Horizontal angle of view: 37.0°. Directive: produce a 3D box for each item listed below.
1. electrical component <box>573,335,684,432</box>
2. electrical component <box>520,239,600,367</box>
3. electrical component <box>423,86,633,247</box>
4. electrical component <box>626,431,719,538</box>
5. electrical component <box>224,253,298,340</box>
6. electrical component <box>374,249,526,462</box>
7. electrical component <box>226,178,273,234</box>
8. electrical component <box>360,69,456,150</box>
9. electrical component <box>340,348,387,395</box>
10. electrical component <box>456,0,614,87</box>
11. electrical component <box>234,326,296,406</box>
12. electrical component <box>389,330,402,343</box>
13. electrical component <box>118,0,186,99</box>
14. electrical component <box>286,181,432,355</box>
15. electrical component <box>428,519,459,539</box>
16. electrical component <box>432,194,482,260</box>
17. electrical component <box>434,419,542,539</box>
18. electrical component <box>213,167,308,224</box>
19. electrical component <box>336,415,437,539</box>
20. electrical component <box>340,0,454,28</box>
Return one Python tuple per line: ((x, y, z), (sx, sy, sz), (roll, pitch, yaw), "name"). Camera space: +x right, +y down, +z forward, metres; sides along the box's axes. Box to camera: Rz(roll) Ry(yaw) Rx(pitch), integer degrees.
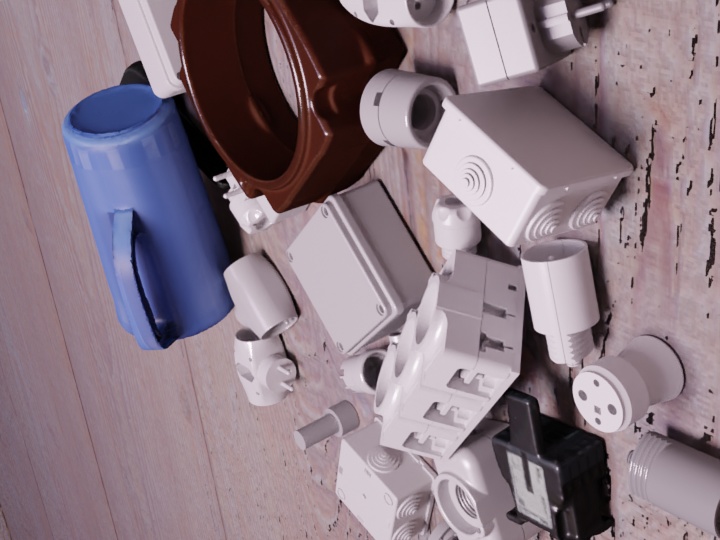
((0.167, 0.071, 0.670), (0.045, 0.055, 0.045), (37, 139, 41), "electrical component")
((0.134, 0.025, 0.703), (0.043, 0.043, 0.081), (12, 121, 55), "electrical component")
((0.098, -0.063, 0.644), (0.099, 0.100, 0.048), (48, 133, 29), "electrical component")
((0.201, 0.131, 0.670), (0.081, 0.043, 0.043), (22, 128, 51), "electrical component")
((-0.105, 0.034, 1.090), (0.077, 0.043, 0.079), (58, 149, 14), "electrical component")
((0.062, 0.064, 0.784), (0.150, 0.062, 0.089), (117, 167, -53), "electrical component")
((-0.105, -0.069, 1.018), (0.062, 0.043, 0.043), (56, 149, 19), "electrical component")
((0.036, -0.112, 0.754), (0.047, 0.055, 0.055), (18, 125, 48), "electrical component")
((0.007, 0.091, 0.954), (0.046, 0.040, 0.040), (-16, 96, 61), "electrical component")
((0.106, -0.141, 0.616), (0.077, 0.066, 0.047), (-11, 103, 30), "electrical component")
((-0.093, 0.103, 1.118), (0.079, 0.043, 0.077), (22, 128, 51), "electrical component")
((0.040, 0.081, 0.891), (0.043, 0.043, 0.062), (0, 109, 58), "electrical component")
((-0.161, -0.220, 0.966), (0.057, 0.078, 0.113), (-9, 103, 62), "electrical component")
((0.000, 0.000, 0.885), (0.108, 0.056, 0.108), (60, 150, 10), "electrical component")
((0.092, 0.242, 0.908), (0.057, 0.058, 0.078), (31, 135, 41), "electrical component")
((0.071, -0.023, 0.778), (0.035, 0.035, 0.061), (30, 137, 46), "electrical component")
((0.098, 0.173, 0.847), (0.054, 0.059, 0.095), (0, 110, 58), "electrical component")
((-0.093, -0.084, 0.955), (0.083, 0.076, 0.047), (58, 149, 14), "electrical component")
((0.022, 0.200, 0.998), (0.100, 0.048, 0.099), (43, 143, 34), "electrical component")
((0.022, -0.207, 0.719), (0.077, 0.043, 0.079), (27, 132, 48), "electrical component")
